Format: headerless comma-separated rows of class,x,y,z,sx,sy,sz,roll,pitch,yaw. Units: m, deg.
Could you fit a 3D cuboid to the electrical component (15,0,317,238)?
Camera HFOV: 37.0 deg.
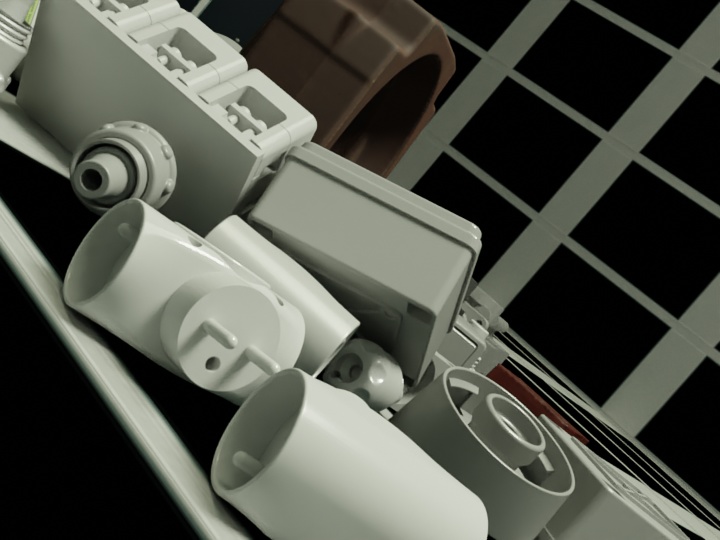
electrical component,-0.106,-0.087,0.587,0.150,0.089,0.062,41,42,10

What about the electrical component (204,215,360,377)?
electrical component,-0.041,0.016,0.512,0.077,0.044,0.079,41,5,4

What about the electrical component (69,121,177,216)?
electrical component,-0.116,-0.045,0.504,0.048,0.048,0.062,40,11,-2

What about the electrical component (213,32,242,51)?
electrical component,-0.136,-0.131,0.795,0.108,0.108,0.060,42,11,19

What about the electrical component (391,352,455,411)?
electrical component,0.018,0.053,0.657,0.081,0.042,0.064,38,4,-30

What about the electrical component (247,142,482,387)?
electrical component,0.000,0.000,0.570,0.109,0.056,0.108,28,-24,10

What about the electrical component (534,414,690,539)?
electrical component,0.142,0.150,0.625,0.109,0.056,0.108,39,5,-17

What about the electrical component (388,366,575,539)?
electrical component,0.062,0.100,0.568,0.099,0.064,0.099,35,19,-14

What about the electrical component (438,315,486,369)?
electrical component,0.029,0.041,0.727,0.096,0.061,0.061,39,5,-12

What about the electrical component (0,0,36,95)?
electrical component,-0.189,-0.125,0.552,0.048,0.062,0.048,40,5,-4

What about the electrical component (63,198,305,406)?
electrical component,-0.052,0.017,0.370,0.077,0.044,0.079,37,-5,-34

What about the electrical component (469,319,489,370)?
electrical component,0.073,0.067,0.832,0.048,0.062,0.048,40,5,-4

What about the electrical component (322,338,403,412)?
electrical component,0.006,0.058,0.559,0.035,0.035,0.061,43,2,30

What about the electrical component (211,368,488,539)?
electrical component,-0.007,0.063,0.346,0.077,0.043,0.079,38,5,-23
